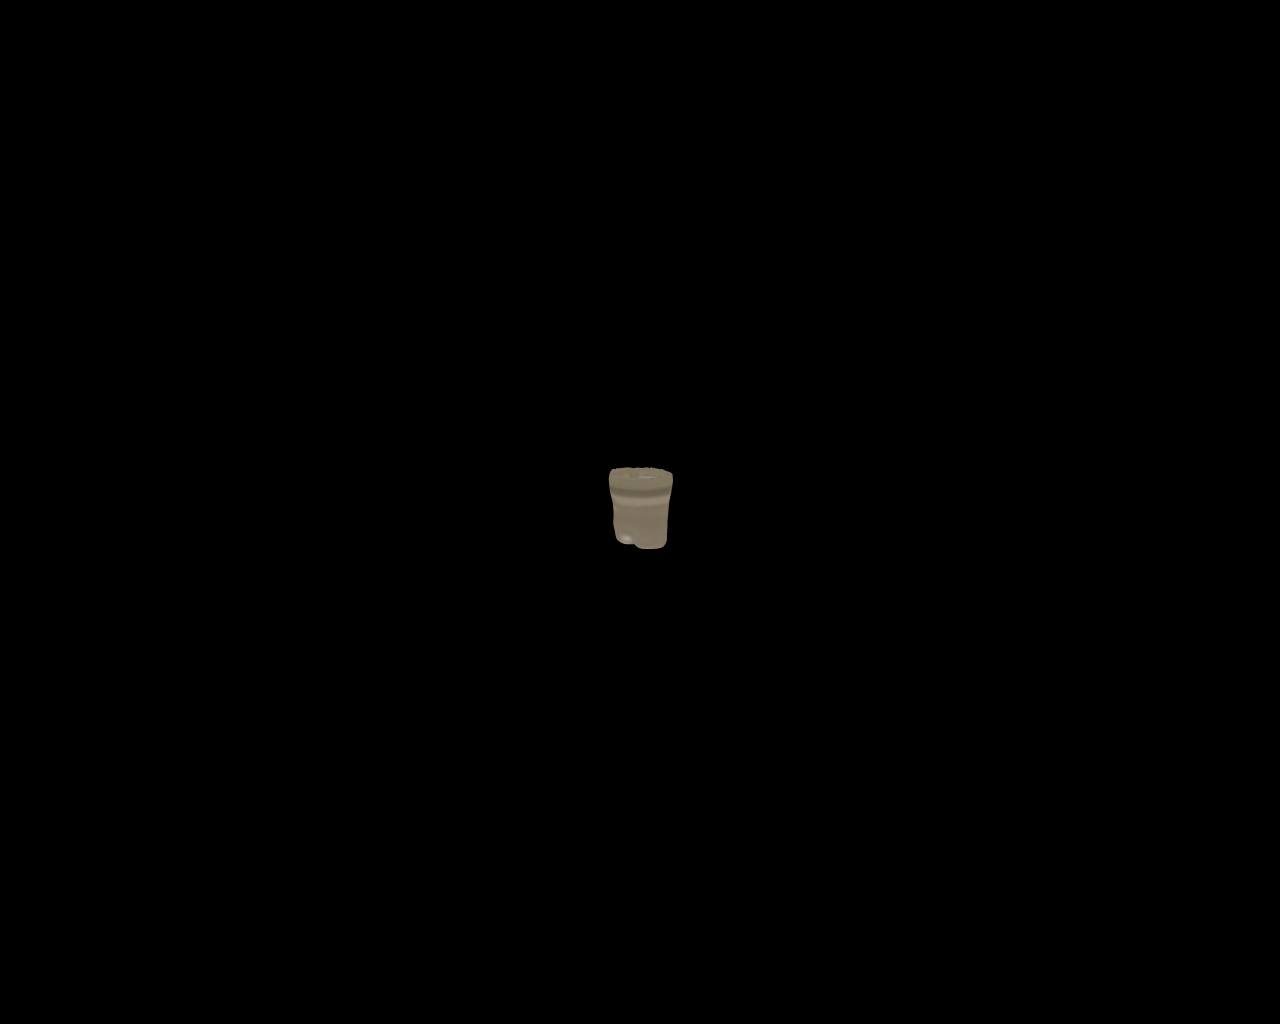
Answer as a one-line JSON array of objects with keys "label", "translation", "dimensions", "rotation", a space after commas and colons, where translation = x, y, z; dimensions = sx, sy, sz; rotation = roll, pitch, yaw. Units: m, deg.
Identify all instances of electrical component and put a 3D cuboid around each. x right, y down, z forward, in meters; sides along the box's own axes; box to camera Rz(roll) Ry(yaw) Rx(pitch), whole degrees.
[{"label": "electrical component", "translation": [0.001, -0.003, 0.650], "dimensions": [0.040, 0.046, 0.040], "rotation": [0, 12, 0]}]
